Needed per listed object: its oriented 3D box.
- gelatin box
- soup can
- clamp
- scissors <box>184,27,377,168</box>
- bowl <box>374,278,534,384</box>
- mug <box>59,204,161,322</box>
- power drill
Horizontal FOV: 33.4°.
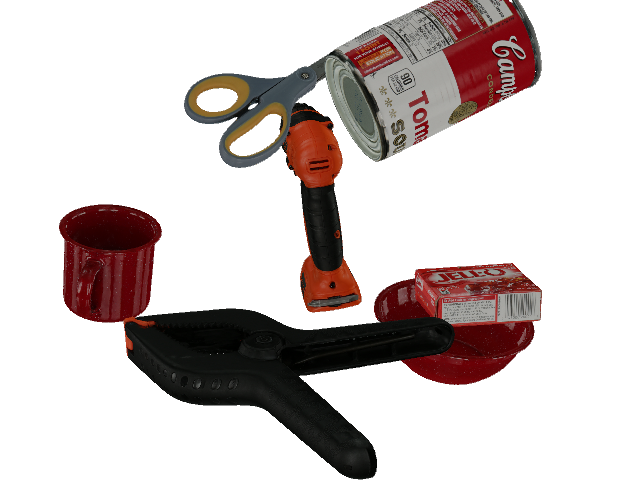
[{"bbox_3d":[0.129,0.044,0.883,0.089,0.030,0.073,-3,16,-8],"label":"gelatin box"},{"bbox_3d":[0.062,-0.096,0.596,0.102,0.068,0.068,-27,5,-10],"label":"soup can"},{"bbox_3d":[-0.026,0.075,0.675,0.210,0.036,0.164,12,26,27],"label":"clamp"},{"bbox_3d":[-0.034,-0.136,0.874,0.096,0.201,0.016,29,-34,9],"label":"scissors"},{"bbox_3d":[0.131,0.098,1.080,0.162,0.055,0.162,5,26,-3],"label":"bowl"},{"bbox_3d":[-0.199,0.029,0.987,0.093,0.081,0.117,10,28,2],"label":"mug"},{"bbox_3d":[-0.005,-0.036,1.066,0.057,0.187,0.184,-10,21,-2],"label":"power drill"}]
